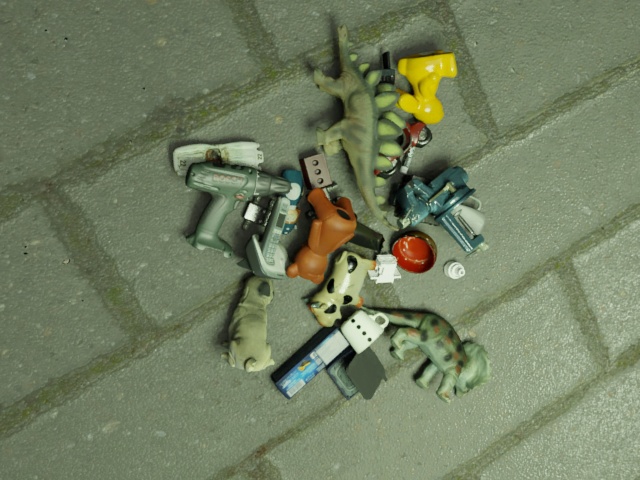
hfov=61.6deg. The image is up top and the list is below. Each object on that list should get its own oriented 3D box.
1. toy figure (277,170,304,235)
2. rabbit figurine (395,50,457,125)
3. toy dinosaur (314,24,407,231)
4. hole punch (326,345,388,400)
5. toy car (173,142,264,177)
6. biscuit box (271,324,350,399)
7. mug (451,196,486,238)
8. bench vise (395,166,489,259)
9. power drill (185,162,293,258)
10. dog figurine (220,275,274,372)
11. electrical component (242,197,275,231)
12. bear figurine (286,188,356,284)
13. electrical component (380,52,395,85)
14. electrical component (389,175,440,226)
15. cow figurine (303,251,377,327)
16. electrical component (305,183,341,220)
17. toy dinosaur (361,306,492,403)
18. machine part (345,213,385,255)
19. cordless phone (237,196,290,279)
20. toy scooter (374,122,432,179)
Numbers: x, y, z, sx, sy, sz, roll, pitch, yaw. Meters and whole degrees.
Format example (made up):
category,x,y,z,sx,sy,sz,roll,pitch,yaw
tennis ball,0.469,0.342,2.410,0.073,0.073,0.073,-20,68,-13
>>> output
category,x,y,z,sx,sy,sz,roll,pitch,yaw
toy figure,-0.074,-0.087,1.260,0.064,0.058,0.154,6,97,8
rabbit figurine,0.253,-0.358,1.298,0.162,0.122,0.173,-19,120,-11
toy dinosaur,0.092,-0.250,1.220,0.199,0.105,0.470,-4,97,16
hole punch,0.091,0.328,1.347,0.142,0.092,0.116,55,46,-10
toy car,-0.226,-0.180,1.204,0.202,0.056,0.073,-6,98,-15
biscuit box,-0.025,0.293,1.312,0.203,0.063,0.059,-41,106,-8
mug,0.362,-0.065,1.378,0.107,0.081,0.109,23,94,-9
bench vise,0.301,-0.057,1.269,0.224,0.129,0.240,-38,87,-29
power drill,-0.194,-0.066,1.186,0.232,0.086,0.207,15,112,-23
dog figurine,-0.149,0.182,1.212,0.121,0.172,0.190,8,101,-28
electrical component,-0.145,-0.060,1.259,0.063,0.021,0.094,24,89,-18
bear figurine,-0.002,-0.001,1.236,0.120,0.132,0.195,14,127,-33
electrical component,0.146,-0.385,1.280,0.048,0.075,0.119,-8,102,-16
electrical component,0.244,-0.102,1.350,0.134,0.058,0.114,13,90,-17
cow figurine,0.043,0.119,1.302,0.127,0.086,0.194,21,93,-23
electrical component,0.009,-0.085,1.289,0.102,0.045,0.078,-21,103,-13
toy dinosaur,0.295,0.267,1.381,0.192,0.131,0.404,-42,101,-21
machine part,0.099,-0.015,1.328,0.139,0.039,0.084,27,83,-16
cordless phone,-0.099,-0.006,1.217,0.089,0.146,0.184,21,92,25
toy scooter,0.171,-0.243,1.304,0.184,0.075,0.135,-43,97,-5
